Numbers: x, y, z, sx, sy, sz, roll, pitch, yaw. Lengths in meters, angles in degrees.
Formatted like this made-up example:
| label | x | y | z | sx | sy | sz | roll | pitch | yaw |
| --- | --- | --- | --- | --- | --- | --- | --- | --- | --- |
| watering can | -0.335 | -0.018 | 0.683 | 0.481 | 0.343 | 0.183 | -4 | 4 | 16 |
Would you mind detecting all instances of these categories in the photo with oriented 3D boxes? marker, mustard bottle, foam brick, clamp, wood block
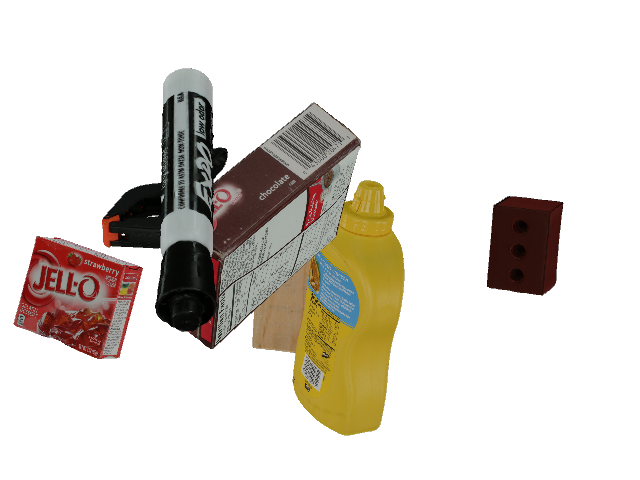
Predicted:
| label | x | y | z | sx | sy | sz | roll | pitch | yaw |
| --- | --- | --- | --- | --- | --- | --- | --- | --- | --- |
| marker | -0.045 | -0.017 | 0.364 | 0.020 | 0.020 | 0.121 | 0 | 44 | -7 |
| mustard bottle | 0.024 | 0.046 | 0.818 | 0.058 | 0.192 | 0.096 | -4 | 26 | -26 |
| foam brick | 0.182 | 0.004 | 0.948 | 0.053 | 0.078 | 0.051 | 8 | 16 | 24 |
| clamp | -0.132 | -0.040 | 1.020 | 0.171 | 0.039 | 0.120 | -13 | 36 | -24 |
| wood block | -0.035 | 0.033 | 1.388 | 0.090 | 0.206 | 0.090 | 6 | 23 | 4 |

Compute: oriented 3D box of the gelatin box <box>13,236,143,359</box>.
| label | x | y | z | sx | sy | sz | roll | pitch | yaw |
| --- | --- | --- | --- | --- | --- | --- | --- | --- | --- |
| gelatin box | -0.186 | 0.043 | 0.816 | 0.089 | 0.073 | 0.030 | 18 | 4 | 25 |

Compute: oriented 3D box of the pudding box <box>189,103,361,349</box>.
| label | x | y | z | sx | sy | sz | roll | pitch | yaw |
| --- | --- | --- | --- | --- | --- | --- | --- | --- | --- |
| pudding box | -0.031 | -0.007 | 0.569 | 0.113 | 0.039 | 0.090 | -40 | -20 | -31 |
